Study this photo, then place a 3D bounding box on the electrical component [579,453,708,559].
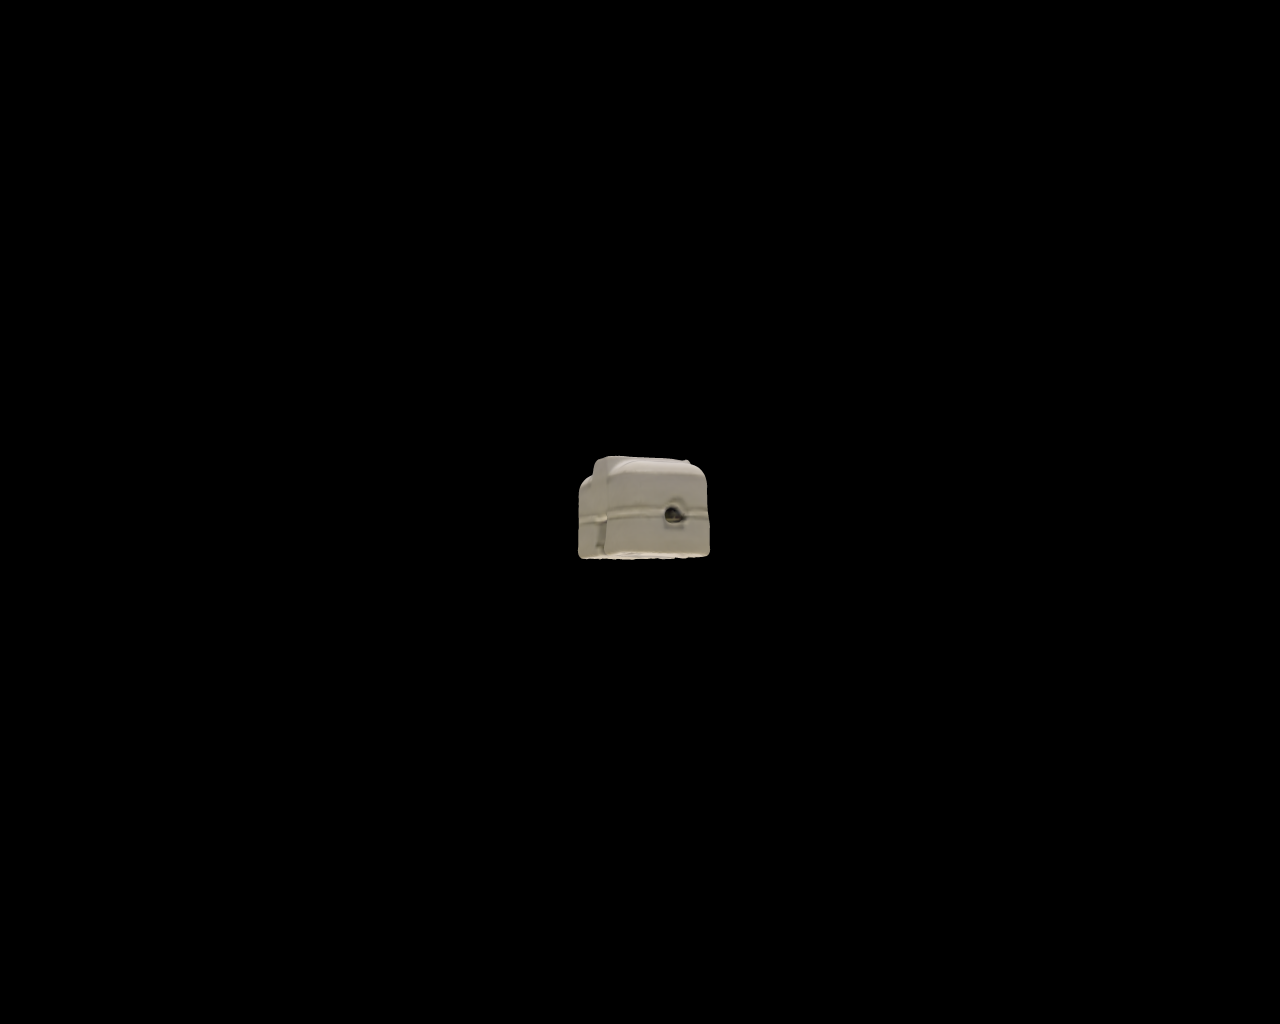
[{"bbox_3d":[0.001,-0.003,0.650,0.054,0.059,0.095,2,-5,-24],"label":"electrical component"}]
